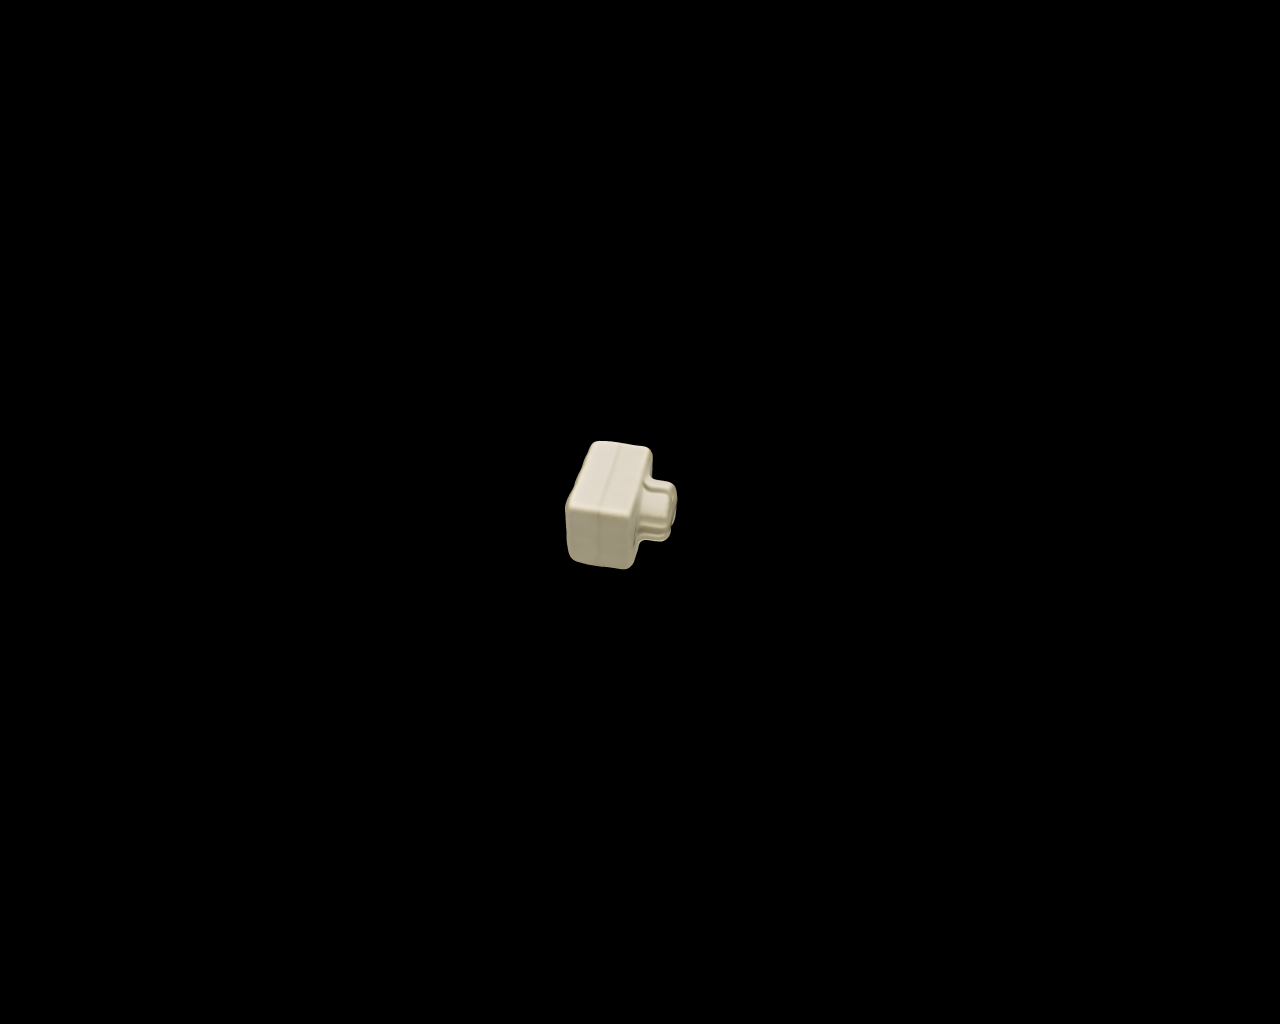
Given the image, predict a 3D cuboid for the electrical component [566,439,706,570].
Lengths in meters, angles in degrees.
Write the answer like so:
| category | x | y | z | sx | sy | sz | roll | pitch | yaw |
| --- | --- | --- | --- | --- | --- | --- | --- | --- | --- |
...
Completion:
| category | x | y | z | sx | sy | sz | roll | pitch | yaw |
| --- | --- | --- | --- | --- | --- | --- | --- | --- | --- |
| electrical component | 0.001 | -0.003 | 0.650 | 0.077 | 0.047 | 0.066 | 8 | 44 | 8 |
